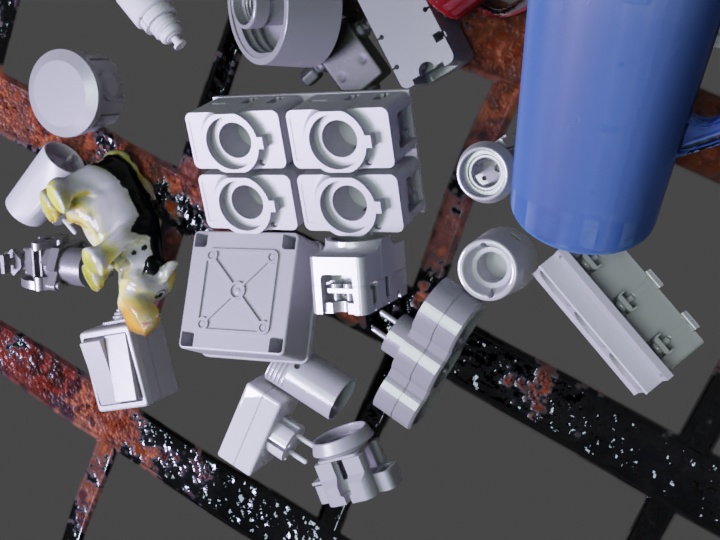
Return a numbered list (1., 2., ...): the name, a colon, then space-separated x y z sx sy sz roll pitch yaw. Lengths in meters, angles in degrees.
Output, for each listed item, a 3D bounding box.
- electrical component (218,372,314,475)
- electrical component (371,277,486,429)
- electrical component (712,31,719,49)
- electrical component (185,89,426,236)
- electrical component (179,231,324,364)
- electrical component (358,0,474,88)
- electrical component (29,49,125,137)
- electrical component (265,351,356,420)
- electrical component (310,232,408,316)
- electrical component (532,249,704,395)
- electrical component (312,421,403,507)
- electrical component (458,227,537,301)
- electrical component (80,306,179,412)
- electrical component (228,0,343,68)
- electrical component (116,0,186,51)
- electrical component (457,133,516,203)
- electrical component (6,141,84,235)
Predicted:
1. electrical component: -0.076 0.149 0.985 0.076 0.047 0.083 30 112 16
2. electrical component: 0.043 0.062 0.898 0.074 0.052 0.138 34 123 15
3. electrical component: 0.259 -0.212 0.735 0.108 0.060 0.108 24 128 34
4. electrical component: -0.048 -0.089 0.900 0.186 0.060 0.105 2 115 25
5. electrical component: -0.094 0.023 0.942 0.109 0.056 0.108 2 79 25
6. electrical component: 0.045 -0.194 0.849 0.050 0.056 0.089 -27 89 28
7. electrical component: -0.264 -0.166 1.005 0.080 0.051 0.080 6 103 24
8. electrical component: -0.049 0.094 0.962 0.081 0.043 0.043 31 112 17
9. electrical component: 0.000 0.000 0.893 0.050 0.089 0.055 1 101 25
10. electrical component: 0.197 0.028 0.816 0.063 0.078 0.121 -39 82 -3
11. electrical component: -0.008 0.170 0.952 0.078 0.058 0.057 -18 96 28
12. electrical component: 0.109 -0.004 0.864 0.055 0.047 0.055 6 103 24
13. electrical component: -0.225 0.083 1.034 0.062 0.061 0.096 -10 96 27
14. electrical component: -0.069 -0.216 0.870 0.108 0.060 0.108 22 118 52
15. electrical component: -0.183 -0.229 0.959 0.040 0.040 0.078 -42 82 26
16. electrical component: 0.105 -0.079 0.845 0.066 0.055 0.048 -35 85 27
17. electrical component: -0.295 -0.070 1.044 0.079 0.043 0.077 48 116 9
